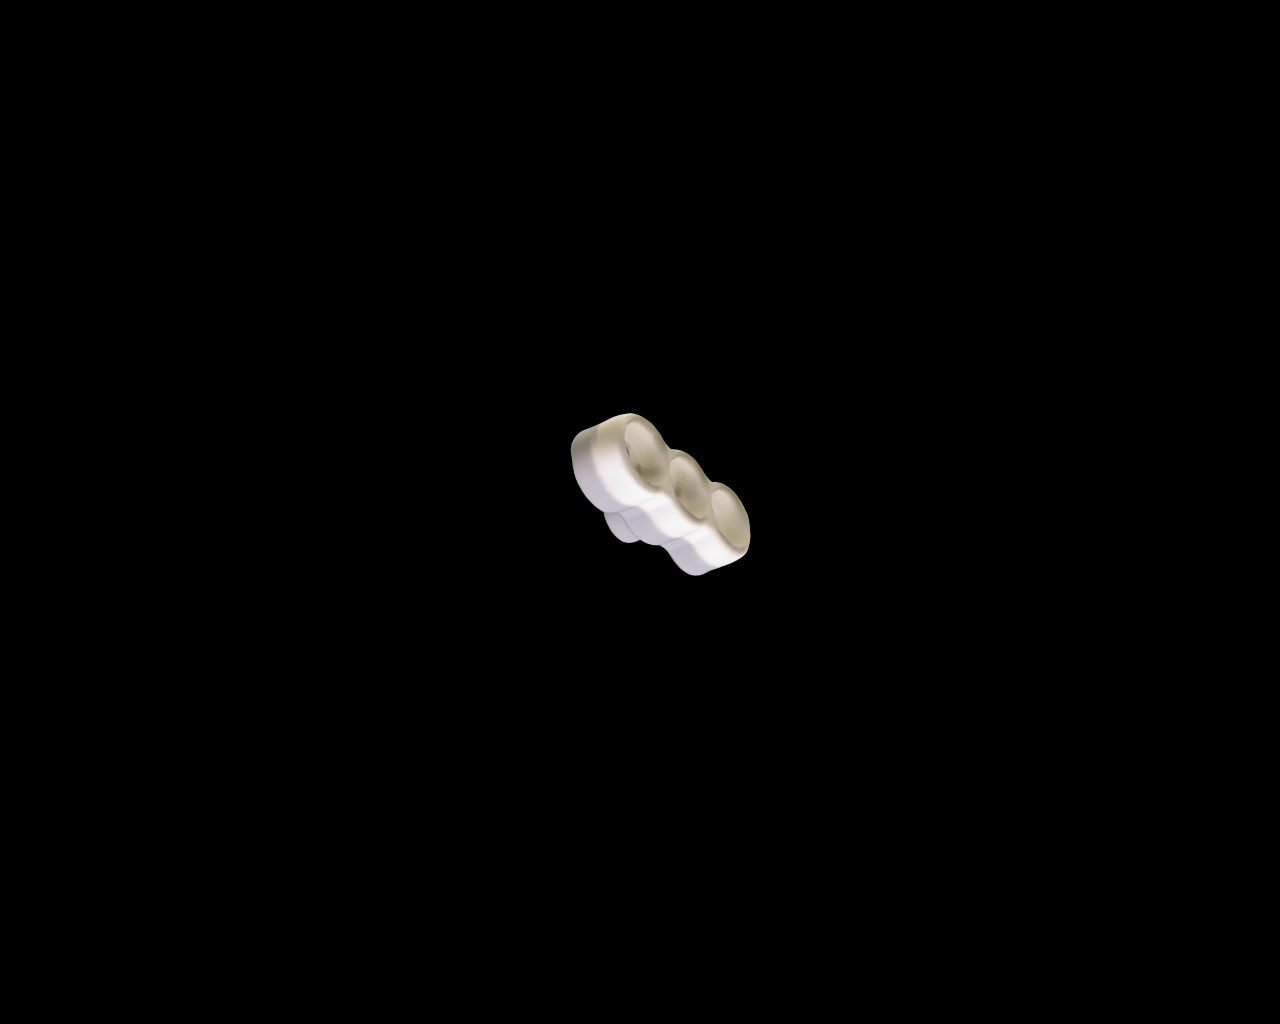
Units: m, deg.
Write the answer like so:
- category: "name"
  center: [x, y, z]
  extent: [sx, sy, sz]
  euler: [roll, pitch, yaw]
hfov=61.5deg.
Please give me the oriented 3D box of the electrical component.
- category: "electrical component"
  center: [0.001, -0.003, 0.650]
  extent: [0.073, 0.052, 0.138]
  euler: [-22, -39, 30]
